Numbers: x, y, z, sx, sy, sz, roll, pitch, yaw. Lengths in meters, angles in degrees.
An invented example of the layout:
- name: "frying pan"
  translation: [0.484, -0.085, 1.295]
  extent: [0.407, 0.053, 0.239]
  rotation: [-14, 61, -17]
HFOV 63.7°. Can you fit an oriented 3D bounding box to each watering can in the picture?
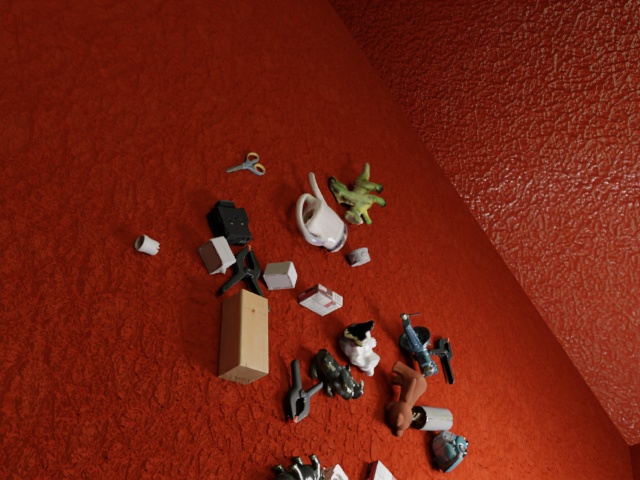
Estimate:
- name: "watering can"
  translation: [0.006, -0.094, 1.864]
  extent: [0.222, 0.102, 0.356]
  rotation: [42, 34, -24]

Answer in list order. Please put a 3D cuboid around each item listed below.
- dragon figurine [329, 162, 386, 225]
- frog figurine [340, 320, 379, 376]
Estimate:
- name: "dragon figurine"
  translation: [0.144, -0.212, 2.172]
  extent: [0.241, 0.120, 0.420]
  rotation: [21, 43, -32]
- name: "frog figurine"
  translation: [0.128, 0.351, 1.652]
  extent: [0.140, 0.122, 0.156]
  rotation: [-79, 164, -60]
